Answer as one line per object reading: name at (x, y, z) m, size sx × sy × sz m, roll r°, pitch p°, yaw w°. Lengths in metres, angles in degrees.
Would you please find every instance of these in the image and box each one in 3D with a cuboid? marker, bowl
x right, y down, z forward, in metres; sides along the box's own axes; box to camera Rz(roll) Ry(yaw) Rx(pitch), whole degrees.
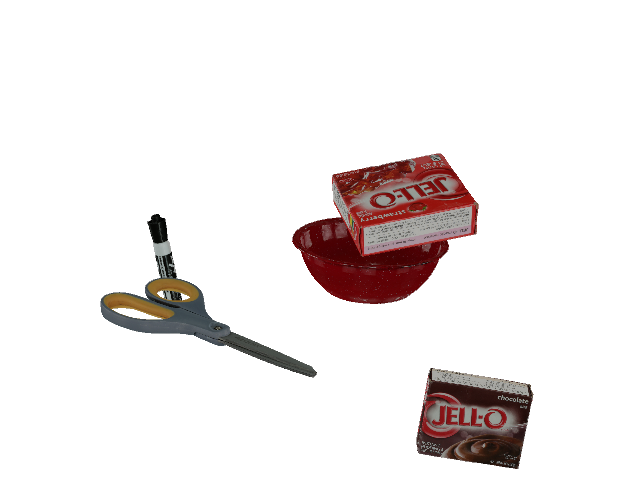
marker at (-0.161, 0.030, 1.122) m, size 0.020 × 0.121 × 0.020 m, roll -9°, pitch 19°, yaw 3°
bowl at (0.051, 0.024, 1.106) m, size 0.162 × 0.055 × 0.162 m, roll 2°, pitch 18°, yaw -1°

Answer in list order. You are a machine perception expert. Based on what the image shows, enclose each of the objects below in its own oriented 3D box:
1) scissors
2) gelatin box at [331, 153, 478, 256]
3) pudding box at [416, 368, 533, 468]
scissors at (-0.085, 0.068, 0.889) m, size 0.202 × 0.016 × 0.096 m, roll 12°, pitch 25°, yaw 15°
gelatin box at (0.060, -0.027, 0.771) m, size 0.089 × 0.030 × 0.073 m, roll -12°, pitch 36°, yaw -9°
pudding box at (0.166, 0.192, 1.154) m, size 0.113 × 0.090 × 0.039 m, roll 8°, pitch 21°, yaw 2°
